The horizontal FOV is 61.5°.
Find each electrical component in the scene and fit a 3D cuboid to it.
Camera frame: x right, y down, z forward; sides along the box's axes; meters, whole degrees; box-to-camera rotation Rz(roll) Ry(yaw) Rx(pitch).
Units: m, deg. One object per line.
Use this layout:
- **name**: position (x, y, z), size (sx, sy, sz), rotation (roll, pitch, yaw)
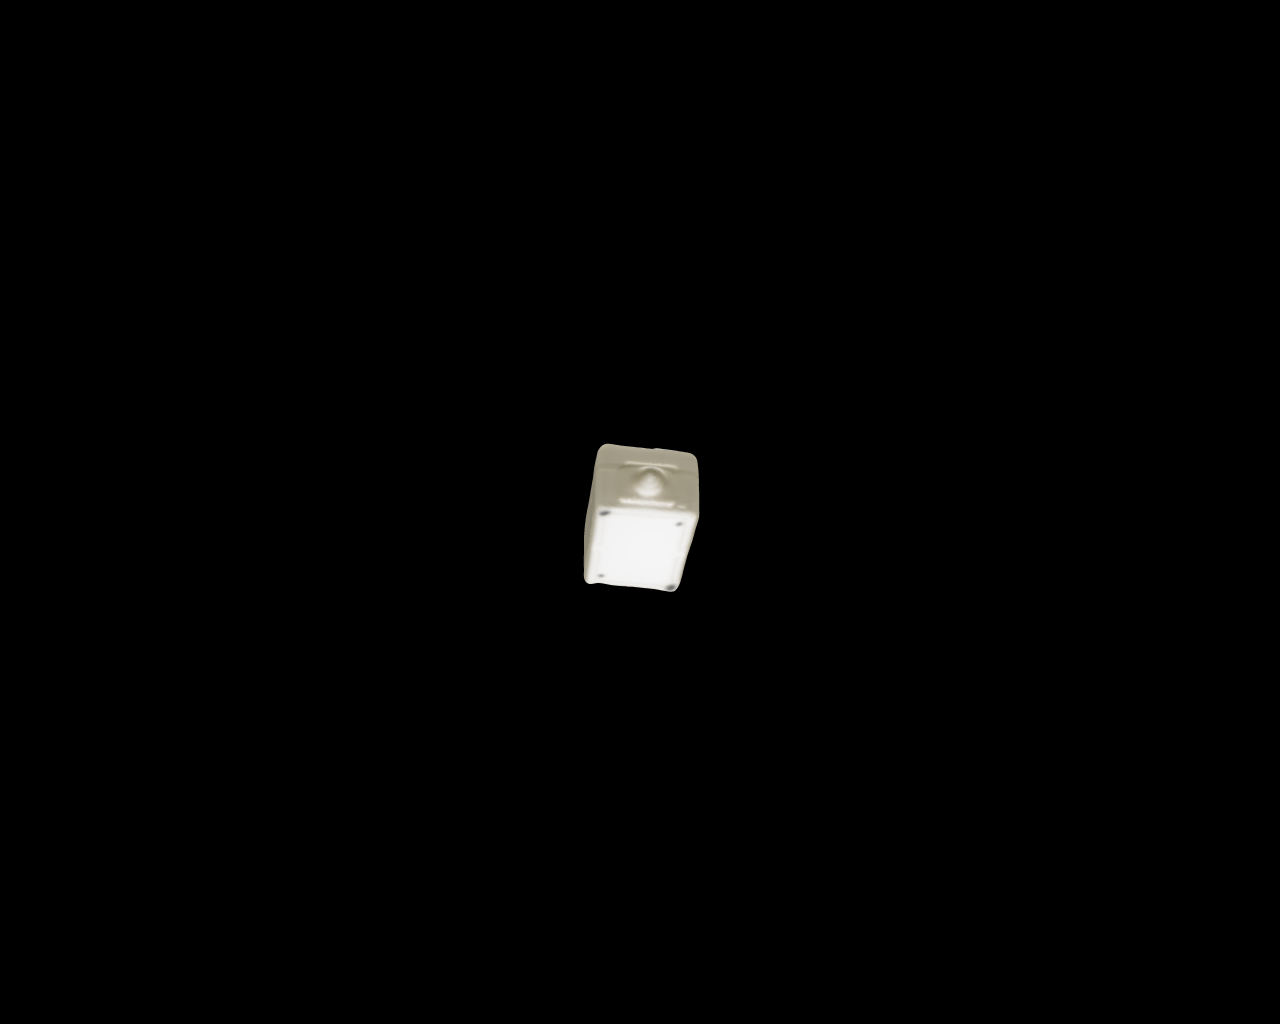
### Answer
- **electrical component**: position (0.001, -0.003, 0.650), size (0.062, 0.061, 0.096), rotation (5, -40, -6)
